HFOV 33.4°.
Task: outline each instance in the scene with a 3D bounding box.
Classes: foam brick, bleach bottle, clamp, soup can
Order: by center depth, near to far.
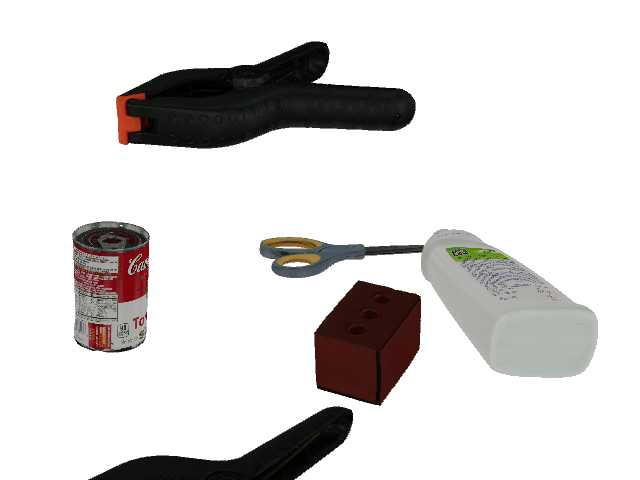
[{"bbox_3d":[-0.048,0.139,0.572,0.209,0.036,0.165,0,19,-13],"label":"clamp"},{"bbox_3d":[-0.042,-0.089,0.644,0.171,0.039,0.120,-6,23,-19],"label":"clamp"},{"bbox_3d":[0.036,0.074,0.780,0.053,0.051,0.078,12,33,23],"label":"foam brick"},{"bbox_3d":[-0.190,0.042,0.966,0.068,0.102,0.068,4,21,-2],"label":"soup can"},{"bbox_3d":[0.163,0.045,1.018,0.102,0.068,0.251,2,20,-13],"label":"bleach bottle"}]

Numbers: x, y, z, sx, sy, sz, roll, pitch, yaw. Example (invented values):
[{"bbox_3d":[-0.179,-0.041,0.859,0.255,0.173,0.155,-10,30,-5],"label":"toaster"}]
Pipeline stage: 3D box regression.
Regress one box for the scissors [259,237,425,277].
[{"bbox_3d":[0.031,0.020,1.178,0.202,0.016,0.096,3,24,5],"label":"scissors"}]
